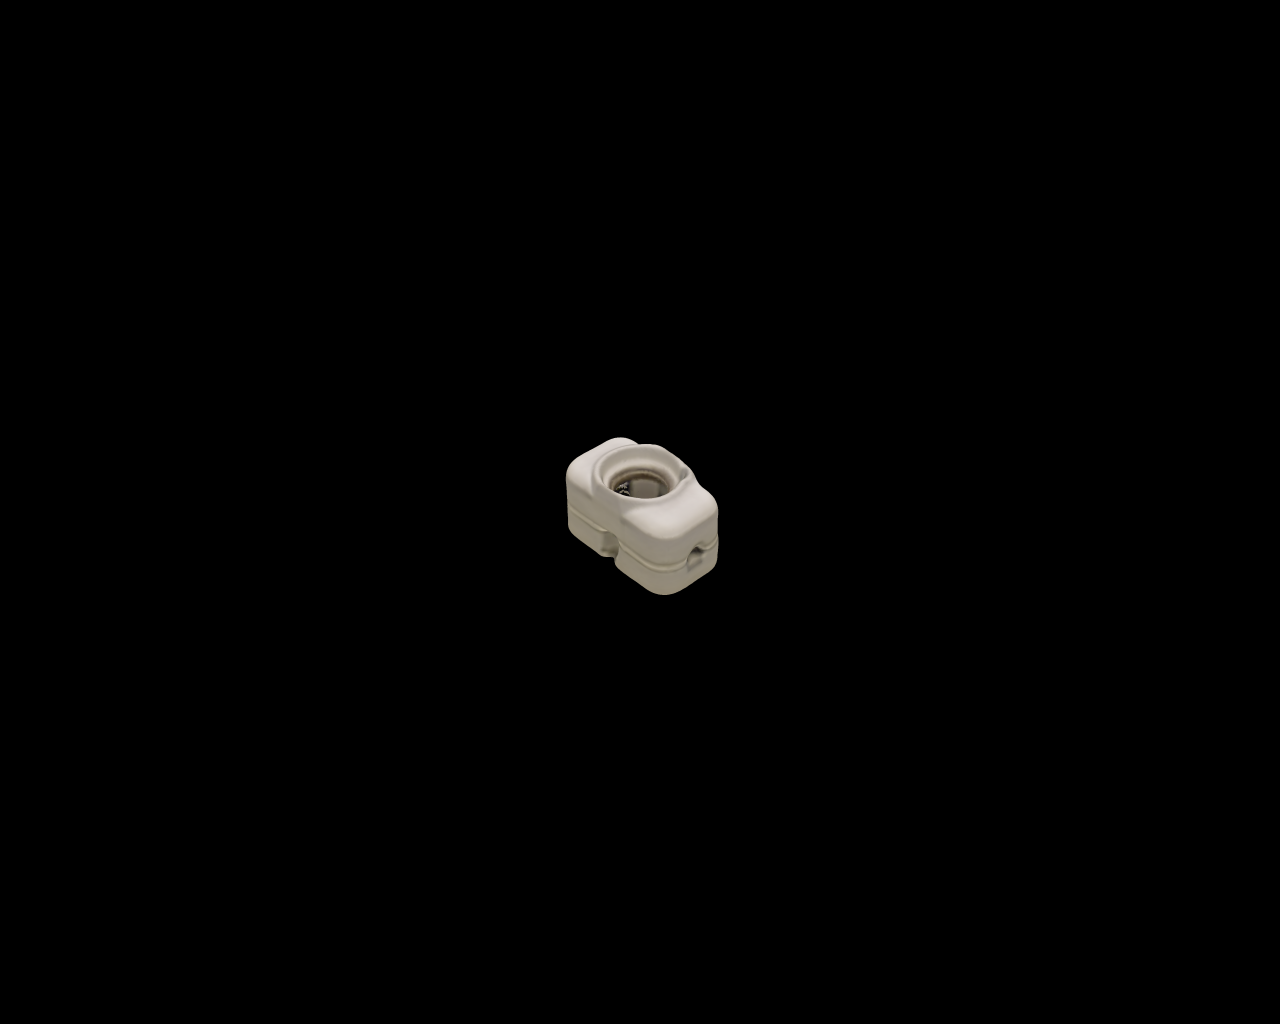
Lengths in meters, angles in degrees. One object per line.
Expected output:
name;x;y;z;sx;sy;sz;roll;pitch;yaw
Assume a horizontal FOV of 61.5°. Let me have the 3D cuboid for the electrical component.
electrical component;0.001;-0.003;0.650;0.054;0.059;0.095;-31;49;-31
